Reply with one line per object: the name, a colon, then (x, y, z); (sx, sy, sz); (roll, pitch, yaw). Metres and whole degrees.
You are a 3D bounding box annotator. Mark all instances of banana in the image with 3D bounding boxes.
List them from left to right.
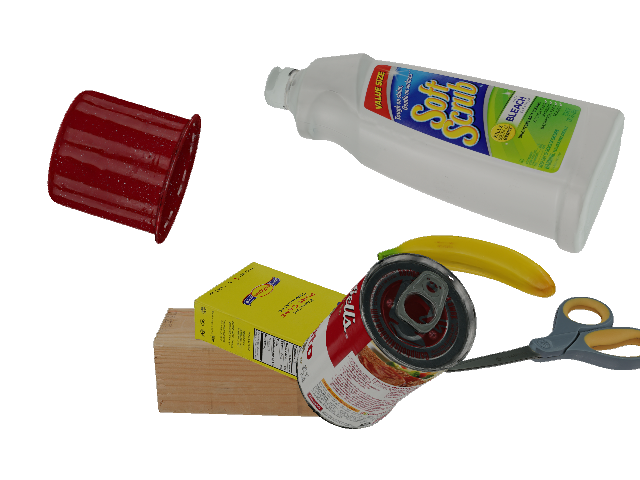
banana: (0.163, 0.026, 1.133); (0.198, 0.037, 0.069); (9, 37, 30)

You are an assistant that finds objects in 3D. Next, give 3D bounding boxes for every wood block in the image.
wood block: (-0.073, 0.135, 1.182); (0.206, 0.091, 0.090); (1, 22, 4)

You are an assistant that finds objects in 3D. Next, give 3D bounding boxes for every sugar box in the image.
sugar box: (-0.011, 0.076, 0.904); (0.176, 0.048, 0.093); (16, 30, 27)

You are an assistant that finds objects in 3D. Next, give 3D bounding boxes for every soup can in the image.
soup can: (0.034, 0.059, 0.601); (0.068, 0.068, 0.102); (0, -27, -24)

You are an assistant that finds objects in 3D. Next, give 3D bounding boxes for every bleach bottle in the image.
bleach bottle: (0.074, -0.074, 0.744); (0.251, 0.102, 0.068); (17, -35, 20)

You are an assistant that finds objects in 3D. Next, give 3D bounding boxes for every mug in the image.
mug: (-0.133, -0.058, 0.741); (0.081, 0.093, 0.117); (17, 22, 0)

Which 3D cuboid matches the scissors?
scissors: (0.178, 0.077, 0.868); (0.201, 0.016, 0.096); (2, 32, -16)
